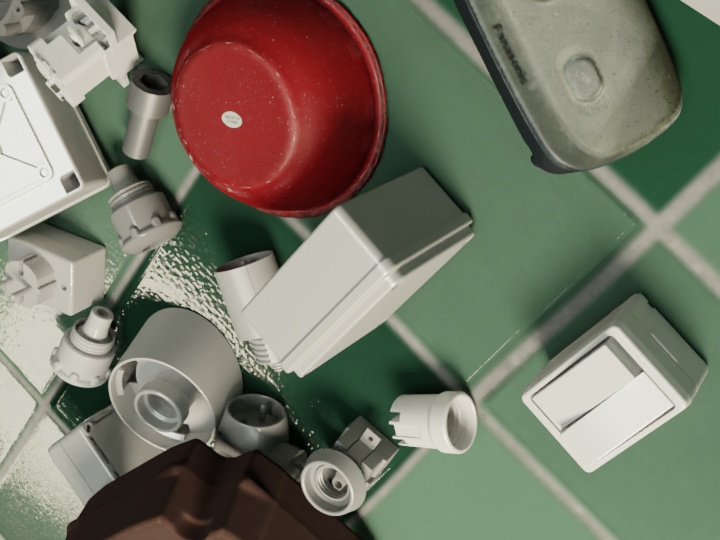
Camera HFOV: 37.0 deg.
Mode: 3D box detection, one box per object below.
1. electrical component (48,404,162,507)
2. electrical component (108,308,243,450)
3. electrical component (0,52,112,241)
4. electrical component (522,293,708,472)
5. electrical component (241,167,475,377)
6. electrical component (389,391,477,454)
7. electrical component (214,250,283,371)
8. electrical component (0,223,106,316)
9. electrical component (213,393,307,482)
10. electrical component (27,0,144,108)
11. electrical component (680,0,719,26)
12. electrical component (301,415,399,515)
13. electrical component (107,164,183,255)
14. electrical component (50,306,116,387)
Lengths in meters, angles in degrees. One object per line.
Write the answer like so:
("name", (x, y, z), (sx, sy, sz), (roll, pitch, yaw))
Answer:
("electrical component", (-0.193, 0.160, 0.859), (0.061, 0.062, 0.096), (-34, 90, 35))
("electrical component", (-0.138, 0.086, 0.811), (0.099, 0.064, 0.099), (12, 126, 17))
("electrical component", (-0.254, -0.087, 0.780), (0.109, 0.056, 0.108), (-25, 94, 15))
("electrical component", (0.142, 0.071, 0.626), (0.061, 0.061, 0.096), (49, 125, 5))
("electrical component", (0.000, 0.000, 0.654), (0.056, 0.109, 0.108), (50, 125, 8))
("electrical component", (0.048, 0.099, 0.708), (0.046, 0.040, 0.040), (-4, 107, 38))
("electrical component", (-0.068, 0.032, 0.745), (0.043, 0.043, 0.081), (-11, 103, 33))
("electrical component", (-0.244, 0.005, 0.819), (0.066, 0.077, 0.047), (20, 118, 23))
("electrical component", (-0.065, 0.141, 0.787), (0.079, 0.043, 0.077), (21, 118, 22))
("electrical component", (-0.185, -0.147, 0.724), (0.042, 0.064, 0.081), (45, 166, 8))
("electrical component", (0.159, -0.153, 0.475), (0.096, 0.061, 0.061), (30, 98, -7))
("electrical component", (-0.009, 0.138, 0.746), (0.048, 0.055, 0.066), (40, 124, 11))
("electrical component", (-0.160, -0.045, 0.770), (0.048, 0.048, 0.062), (-30, 85, 35))
("electrical component", (-0.211, 0.057, 0.841), (0.048, 0.048, 0.062), (36, 116, 14))
